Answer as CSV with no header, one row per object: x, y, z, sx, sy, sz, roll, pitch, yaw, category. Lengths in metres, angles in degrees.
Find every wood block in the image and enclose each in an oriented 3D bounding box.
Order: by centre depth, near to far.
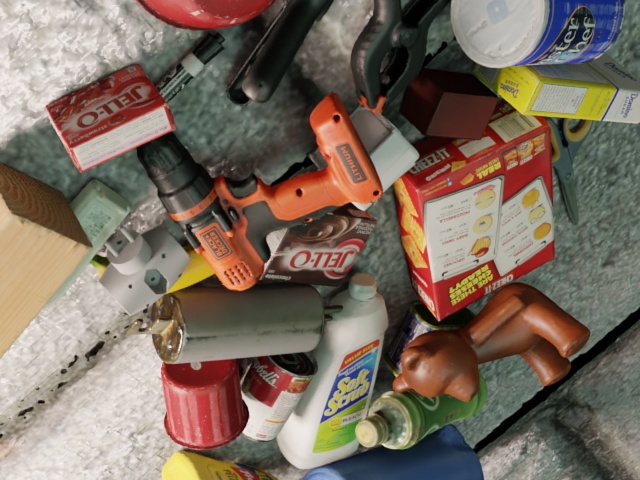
-0.301,0.043,0.908,0.206,0.090,0.090,-48,138,11,wood block

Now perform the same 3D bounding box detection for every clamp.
-0.015,-0.196,0.897,0.036,0.165,0.210,33,83,-13,clamp
0.083,-0.201,0.996,0.120,0.039,0.172,-5,128,-27,clamp

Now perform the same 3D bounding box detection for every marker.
-0.128,-0.135,0.924,0.121,0.020,0.020,-44,137,6,marker

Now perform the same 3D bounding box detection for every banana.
-0.131,0.014,1.037,0.197,0.037,0.070,-18,134,-21,banana

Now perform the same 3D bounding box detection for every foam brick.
0.129,-0.136,1.072,0.078,0.053,0.051,1,125,-34,foam brick

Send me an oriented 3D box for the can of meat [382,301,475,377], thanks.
0.138,0.123,1.299,0.101,0.057,0.084,3,121,-37,can of meat

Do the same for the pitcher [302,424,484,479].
0.085,0.332,1.352,0.242,0.149,0.145,-2,158,-45,pitcher

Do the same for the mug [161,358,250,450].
-0.117,0.155,1.139,0.117,0.093,0.081,-39,139,-39,mug

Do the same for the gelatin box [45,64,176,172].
-0.173,-0.102,0.881,0.089,0.073,0.030,-27,135,-11,gelatin box

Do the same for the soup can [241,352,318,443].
-0.055,0.168,1.199,0.068,0.069,0.102,10,121,-39,soup can

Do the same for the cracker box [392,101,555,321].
0.171,-0.032,1.177,0.164,0.072,0.213,-27,137,-11,cracker box

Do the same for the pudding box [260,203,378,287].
-0.007,0.001,1.108,0.113,0.039,0.090,9,121,-39,pudding box

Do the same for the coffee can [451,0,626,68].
0.205,-0.214,0.997,0.140,0.103,0.103,-11,133,-45,coffee can

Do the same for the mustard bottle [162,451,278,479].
-0.094,0.307,1.271,0.191,0.096,0.058,24,110,-44,mustard bottle

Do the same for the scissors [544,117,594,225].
0.299,-0.095,1.250,0.096,0.016,0.201,-43,138,6,scissors

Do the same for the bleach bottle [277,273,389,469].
0.020,0.148,1.237,0.102,0.068,0.251,-11,129,-31,bleach bottle

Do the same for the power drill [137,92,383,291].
-0.051,-0.058,0.972,0.188,0.057,0.184,-26,123,10,power drill

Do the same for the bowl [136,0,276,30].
-0.075,-0.230,0.852,0.162,0.055,0.162,-18,135,-20,bowl

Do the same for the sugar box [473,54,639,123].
0.254,-0.163,1.103,0.175,0.093,0.048,2,125,-35,sugar box
